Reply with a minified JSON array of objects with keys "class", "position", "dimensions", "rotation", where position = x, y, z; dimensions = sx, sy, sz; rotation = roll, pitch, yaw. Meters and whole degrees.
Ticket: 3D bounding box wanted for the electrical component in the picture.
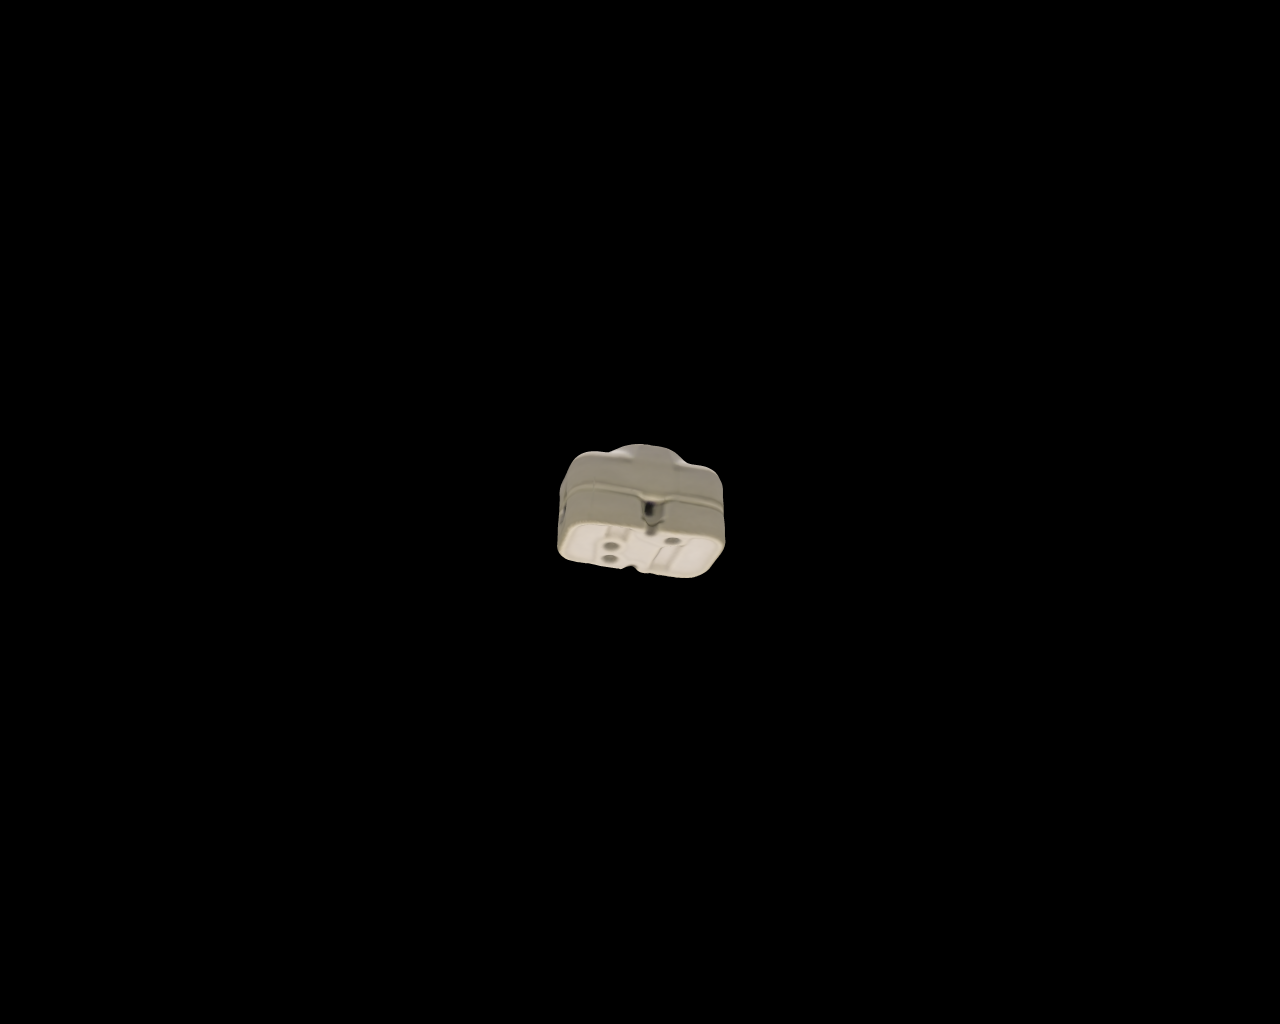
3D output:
[{"class":"electrical component","position":[0.001,-0.003,0.650],"dimensions":[0.095,0.059,0.053],"rotation":[8,-32,-14]}]
